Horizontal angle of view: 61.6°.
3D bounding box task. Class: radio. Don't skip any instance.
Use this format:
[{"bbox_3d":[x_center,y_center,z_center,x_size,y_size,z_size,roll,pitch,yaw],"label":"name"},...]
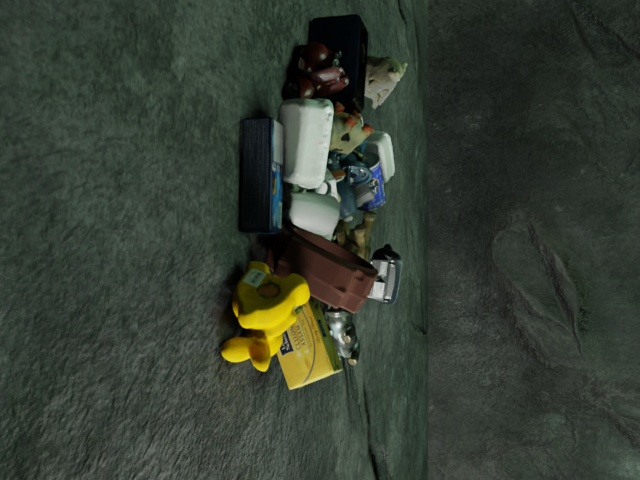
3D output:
[{"bbox_3d":[0.040,-0.405,1.257,0.073,0.131,0.229,25,67,-67],"label":"radio"}]

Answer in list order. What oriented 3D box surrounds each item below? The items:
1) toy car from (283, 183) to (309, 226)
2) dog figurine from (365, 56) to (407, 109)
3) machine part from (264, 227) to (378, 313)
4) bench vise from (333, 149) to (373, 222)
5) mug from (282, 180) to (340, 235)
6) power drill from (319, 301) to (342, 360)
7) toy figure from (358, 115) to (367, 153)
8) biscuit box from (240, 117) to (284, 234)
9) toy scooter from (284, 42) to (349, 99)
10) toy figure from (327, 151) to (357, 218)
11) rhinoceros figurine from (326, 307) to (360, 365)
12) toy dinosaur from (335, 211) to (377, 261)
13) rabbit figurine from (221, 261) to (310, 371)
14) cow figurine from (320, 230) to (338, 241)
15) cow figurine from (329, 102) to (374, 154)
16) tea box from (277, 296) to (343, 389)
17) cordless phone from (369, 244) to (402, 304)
[{"bbox_3d":[-0.050,-0.111,1.121,0.073,0.056,0.201,-57,143,-57],"label":"toy car"},{"bbox_3d":[0.102,-0.430,1.318,0.121,0.190,0.172,-58,-170,-16],"label":"dog figurine"},{"bbox_3d":[0.008,0.051,1.035,0.087,0.202,0.201,-65,171,7],"label":"machine part"},{"bbox_3d":[0.059,-0.169,1.345,0.223,0.129,0.240,40,48,-62],"label":"bench vise"},{"bbox_3d":[-0.021,-0.069,1.058,0.107,0.081,0.109,10,105,-34],"label":"mug"},{"bbox_3d":[0.007,0.182,1.254,0.207,0.086,0.232,75,26,-46],"label":"power drill"},{"bbox_3d":[0.078,-0.280,1.448,0.082,0.089,0.180,58,-8,28],"label":"toy figure"},{"bbox_3d":[-0.104,-0.112,0.959,0.059,0.063,0.202,6,85,-71],"label":"biscuit box"},{"bbox_3d":[0.004,-0.361,1.152,0.075,0.135,0.184,64,31,-48],"label":"toy scooter"},{"bbox_3d":[0.040,-0.129,1.252,0.064,0.058,0.154,-26,94,-88],"label":"toy figure"},{"bbox_3d":[0.052,0.185,1.186,0.112,0.073,0.190,-51,136,-52],"label":"rhinoceros figurine"},{"bbox_3d":[0.093,0.019,1.476,0.471,0.105,0.198,-45,140,-69],"label":"toy dinosaur"},{"bbox_3d":[-0.094,0.149,0.925,0.173,0.122,0.162,98,9,-45],"label":"rabbit figurine"},{"bbox_3d":[0.000,-0.004,1.240,0.167,0.068,0.098,-55,155,-53],"label":"cow figurine"},{"bbox_3d":[0.025,-0.227,1.163,0.127,0.085,0.195,-51,162,20],"label":"cow figurine"},{"bbox_3d":[-0.034,0.185,1.022,0.169,0.098,0.068,67,13,15],"label":"tea box"},{"bbox_3d":[0.176,0.087,1.496,0.184,0.089,0.146,-66,163,-76],"label":"cordless phone"}]
